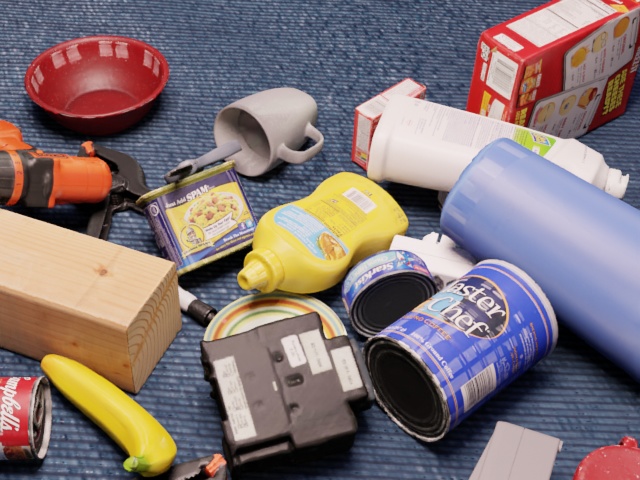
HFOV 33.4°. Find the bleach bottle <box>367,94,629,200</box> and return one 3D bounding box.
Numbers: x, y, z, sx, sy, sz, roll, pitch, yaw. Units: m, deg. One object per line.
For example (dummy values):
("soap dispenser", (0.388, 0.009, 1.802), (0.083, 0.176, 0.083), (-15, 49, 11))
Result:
("bleach bottle", (0.181, -0.078, 1.074), (0.251, 0.068, 0.102), (15, 43, 10))

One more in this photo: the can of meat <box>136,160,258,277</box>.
("can of meat", (-0.114, -0.019, 1.038), (0.102, 0.058, 0.084), (-24, 90, -24))

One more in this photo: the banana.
("banana", (-0.167, 0.146, 0.879), (0.037, 0.069, 0.198), (-51, 38, -9))

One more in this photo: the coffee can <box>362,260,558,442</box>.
("coffee can", (0.121, 0.093, 0.920), (0.140, 0.103, 0.103), (-31, 53, -29))

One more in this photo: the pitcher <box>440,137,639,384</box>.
("pitcher", (0.237, 0.013, 0.969), (0.243, 0.149, 0.144), (36, 61, 18))

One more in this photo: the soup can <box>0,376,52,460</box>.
("soup can", (-0.279, 0.147, 0.878), (0.102, 0.068, 0.068), (0, 44, -1))

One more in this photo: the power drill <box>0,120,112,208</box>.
("power drill", (-0.324, -0.076, 1.048), (0.184, 0.057, 0.188), (2, 16, -42))

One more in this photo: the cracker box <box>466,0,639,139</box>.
("cracker box", (0.258, -0.181, 1.168), (0.213, 0.164, 0.072), (-27, 53, -27))

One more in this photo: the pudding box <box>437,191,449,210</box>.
("pudding box", (0.188, -0.031, 1.098), (0.113, 0.039, 0.090), (-12, 45, -14))

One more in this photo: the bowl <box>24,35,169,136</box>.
("bowl", (-0.251, -0.168, 1.216), (0.162, 0.055, 0.162), (1, 44, -1))

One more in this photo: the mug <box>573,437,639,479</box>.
("mug", (0.232, 0.204, 0.824), (0.093, 0.081, 0.117), (15, 45, 13))

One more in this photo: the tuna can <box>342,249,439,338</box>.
("tuna can", (0.064, 0.050, 0.977), (0.086, 0.086, 0.034), (-9, 43, -12))

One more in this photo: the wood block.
("wood block", (-0.240, 0.050, 0.965), (0.206, 0.090, 0.090), (16, 45, 15))

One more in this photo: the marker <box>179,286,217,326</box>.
("marker", (-0.145, 0.048, 1.020), (0.121, 0.020, 0.020), (30, 50, 26))

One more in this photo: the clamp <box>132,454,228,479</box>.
("clamp", (-0.152, 0.234, 0.812), (0.165, 0.036, 0.209), (22, 45, 22))

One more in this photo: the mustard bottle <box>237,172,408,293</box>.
("mustard bottle", (-0.007, 0.002, 1.022), (0.096, 0.058, 0.191), (40, 45, 21))

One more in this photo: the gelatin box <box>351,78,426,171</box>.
("gelatin box", (0.076, -0.127, 1.171), (0.089, 0.073, 0.030), (-33, 55, -32))

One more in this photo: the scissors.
("scissors", (-0.114, -0.079, 1.057), (0.096, 0.016, 0.202), (-28, 5, -10))

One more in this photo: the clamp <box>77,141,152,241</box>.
("clamp", (-0.217, -0.040, 1.097), (0.120, 0.039, 0.172), (-24, 46, -31))
